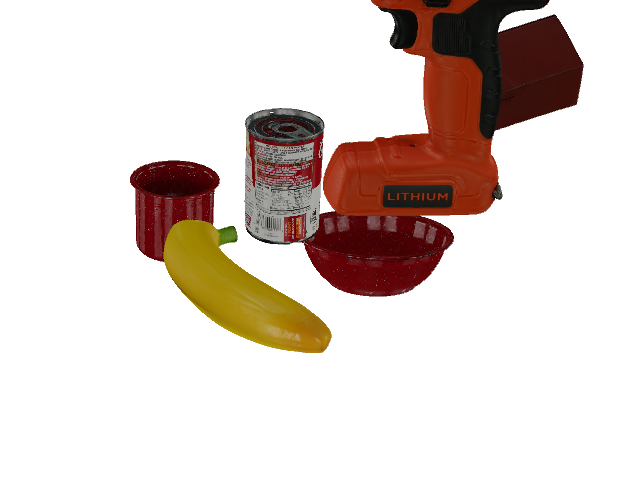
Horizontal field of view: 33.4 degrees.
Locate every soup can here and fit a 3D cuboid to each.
[{"bbox_3d":[-0.032,-0.055,0.931,0.068,0.102,0.068,2,29,-1],"label":"soup can"}]

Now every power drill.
[{"bbox_3d":[0.045,-0.103,0.604,0.184,0.188,0.057,1,36,-7],"label":"power drill"}]

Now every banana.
[{"bbox_3d":[-0.059,0.022,0.682,0.069,0.037,0.198,-8,24,-20],"label":"banana"}]

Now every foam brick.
[{"bbox_3d":[0.146,-0.122,0.787,0.078,0.051,0.053,-18,-28,-4],"label":"foam brick"}]

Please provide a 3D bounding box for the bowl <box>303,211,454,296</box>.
[{"bbox_3d":[0.055,0.016,1.093,0.162,0.055,0.162,1,18,-1],"label":"bowl"}]

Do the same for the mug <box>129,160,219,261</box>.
[{"bbox_3d":[-0.157,-0.035,1.138,0.093,0.081,0.117,-3,29,-13],"label":"mug"}]
